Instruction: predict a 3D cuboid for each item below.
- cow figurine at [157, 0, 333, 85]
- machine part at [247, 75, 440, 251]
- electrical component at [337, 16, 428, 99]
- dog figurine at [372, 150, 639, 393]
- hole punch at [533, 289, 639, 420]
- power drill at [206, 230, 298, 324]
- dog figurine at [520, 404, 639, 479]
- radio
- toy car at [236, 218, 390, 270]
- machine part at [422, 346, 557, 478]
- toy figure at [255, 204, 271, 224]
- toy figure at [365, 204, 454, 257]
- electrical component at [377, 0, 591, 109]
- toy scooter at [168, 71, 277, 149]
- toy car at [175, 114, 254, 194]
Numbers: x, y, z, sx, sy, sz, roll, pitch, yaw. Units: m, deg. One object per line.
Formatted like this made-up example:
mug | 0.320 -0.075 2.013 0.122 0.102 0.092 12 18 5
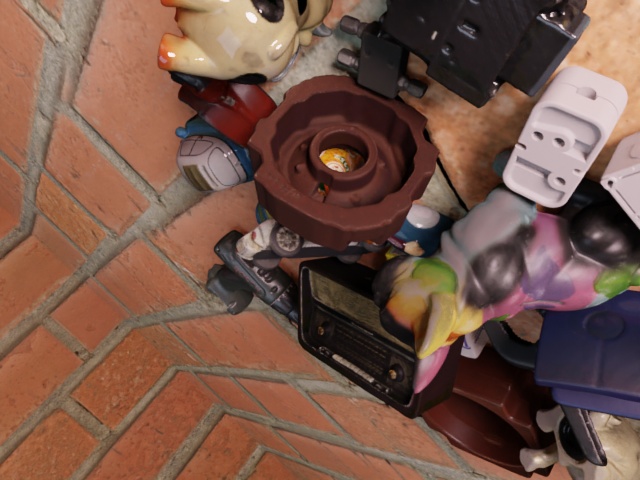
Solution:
cow figurine | -0.044 -0.187 0.425 0.127 0.195 0.085 15 129 -9
machine part | 0.021 -0.074 0.513 0.179 0.179 0.056 32 153 14
electrical component | 0.058 -0.165 0.488 0.094 0.021 0.063 31 150 17
dog figurine | 0.156 0.042 0.461 0.192 0.219 0.108 29 153 22
hole punch | 0.261 0.097 0.489 0.142 0.115 0.092 0 161 37
power drill | -0.125 0.093 1.017 0.232 0.086 0.207 48 155 -12
dog figurine | 0.360 0.249 0.626 0.191 0.121 0.172 0 137 -13
radio | 0.065 0.113 0.677 0.230 0.073 0.131 24 116 47
toy car | -0.001 -0.002 0.638 0.073 0.202 0.056 -32 64 58
machine part | 0.240 0.239 0.781 0.202 0.087 0.200 11 140 45
toy figure | -0.037 -0.045 0.703 0.082 0.089 0.180 39 150 -9
toy figure | 0.076 -0.020 0.594 0.154 0.064 0.057 16 107 -6
electrical component | 0.117 -0.165 0.382 0.134 0.058 0.114 35 153 9
toy scooter | -0.099 -0.155 0.590 0.135 0.075 0.184 38 -172 -19
toy car | -0.133 -0.108 0.715 0.162 0.103 0.109 11 141 45
